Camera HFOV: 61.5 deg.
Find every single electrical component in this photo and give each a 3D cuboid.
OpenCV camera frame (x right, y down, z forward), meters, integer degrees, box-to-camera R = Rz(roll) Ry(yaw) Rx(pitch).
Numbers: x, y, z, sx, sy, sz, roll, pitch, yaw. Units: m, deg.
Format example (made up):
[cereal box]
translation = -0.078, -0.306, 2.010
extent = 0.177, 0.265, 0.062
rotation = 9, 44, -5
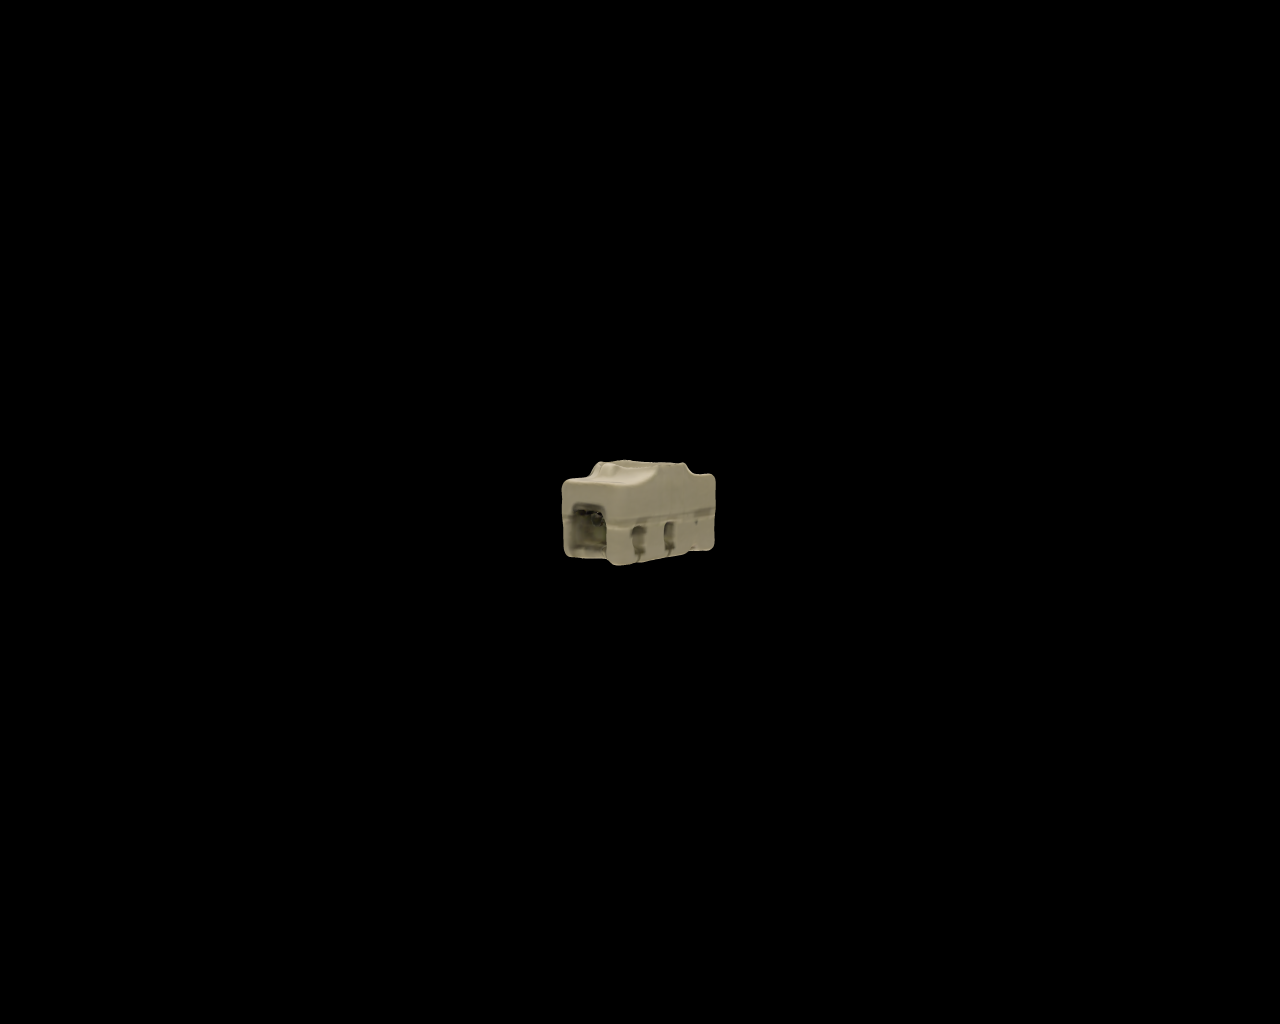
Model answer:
[electrical component]
translation = 0.001, -0.003, 0.650
extent = 0.050, 0.055, 0.089
rotation = 6, 9, 43
